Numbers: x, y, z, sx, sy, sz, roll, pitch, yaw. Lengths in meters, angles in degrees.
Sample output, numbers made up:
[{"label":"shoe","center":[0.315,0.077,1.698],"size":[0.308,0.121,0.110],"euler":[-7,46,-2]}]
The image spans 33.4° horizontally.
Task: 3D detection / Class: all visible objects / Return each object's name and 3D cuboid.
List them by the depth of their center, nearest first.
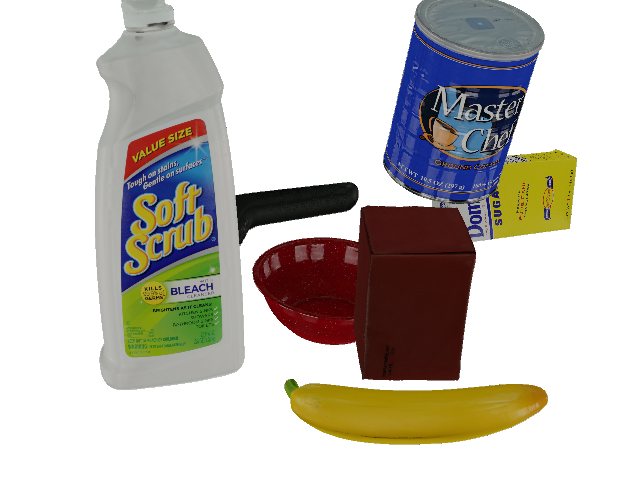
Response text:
[{"label":"foam brick","center":[0.046,0.027,0.547],"size":[0.053,0.078,0.051],"euler":[1,31,-4]},{"label":"bleach bottle","center":[-0.107,-0.031,0.691],"size":[0.102,0.251,0.068],"euler":[-7,21,-8]},{"label":"banana","center":[0.060,0.118,0.762],"size":[0.198,0.037,0.069],"euler":[2,28,15]},{"label":"coffee can","center":[0.114,-0.116,0.874],"size":[0.102,0.140,0.103],"euler":[7,37,-5]},{"label":"clamp","center":[-0.094,-0.032,0.907],"size":[0.165,0.036,0.209],"euler":[31,44,34]},{"label":"bowl","center":[0.011,0.058,1.078],"size":[0.162,0.055,0.162],"euler":[4,28,-2]},{"label":"sugar box","center":[0.216,-0.051,1.257],"size":[0.176,0.093,0.048],"euler":[-9,21,-26]}]
